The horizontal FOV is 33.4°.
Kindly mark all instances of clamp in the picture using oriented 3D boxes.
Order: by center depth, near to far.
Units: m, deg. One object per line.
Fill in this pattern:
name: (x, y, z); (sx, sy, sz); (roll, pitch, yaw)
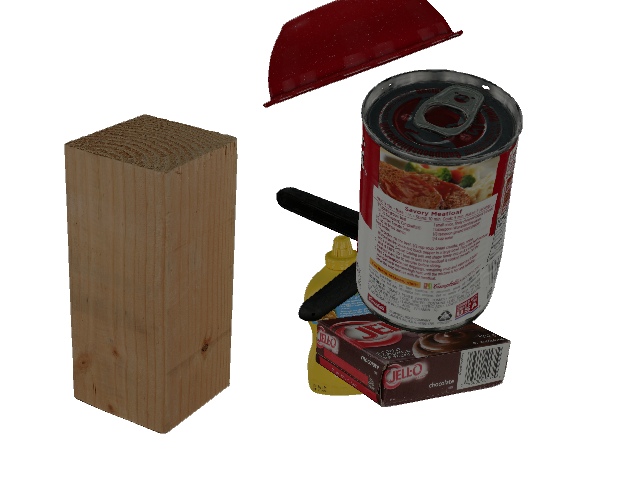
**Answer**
clamp: (0.062, 0.012, 1.063); (0.210, 0.164, 0.036); (1, -40, -5)

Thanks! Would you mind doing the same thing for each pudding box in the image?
pudding box: (0.066, 0.081, 0.775); (0.113, 0.039, 0.090); (-3, 17, -31)

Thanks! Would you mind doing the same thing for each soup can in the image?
soup can: (0.051, -0.016, 0.482); (0.068, 0.102, 0.068); (0, 41, 0)

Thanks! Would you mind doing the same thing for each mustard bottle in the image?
mustard bottle: (0.029, 0.086, 1.257); (0.096, 0.192, 0.058); (-3, 21, 0)

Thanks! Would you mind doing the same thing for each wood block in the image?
wood block: (-0.123, 0.024, 0.787); (0.090, 0.206, 0.090); (17, 27, 26)

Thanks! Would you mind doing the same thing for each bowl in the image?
bowl: (0.023, -0.154, 0.813); (0.162, 0.055, 0.162); (-20, 7, 2)
